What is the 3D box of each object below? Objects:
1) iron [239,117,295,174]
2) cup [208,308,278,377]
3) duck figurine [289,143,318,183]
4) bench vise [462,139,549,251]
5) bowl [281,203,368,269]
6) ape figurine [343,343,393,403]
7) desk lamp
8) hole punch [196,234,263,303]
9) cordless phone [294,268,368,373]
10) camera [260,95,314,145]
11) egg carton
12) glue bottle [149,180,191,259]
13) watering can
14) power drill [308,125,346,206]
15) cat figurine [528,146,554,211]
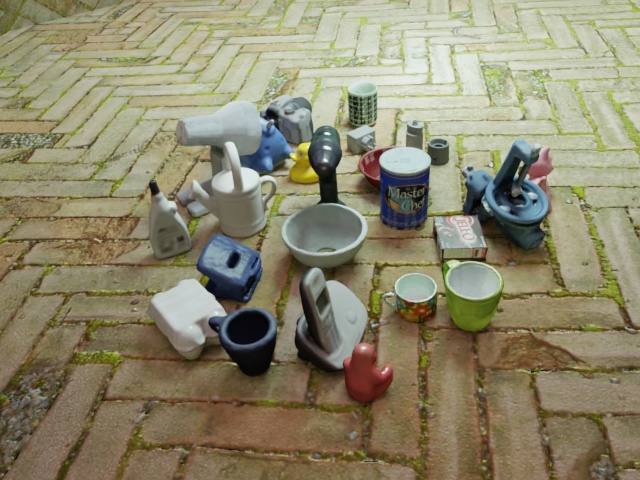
[{"bbox_3d":[-0.186,-0.262,1.416,0.257,0.142,0.119,27,48,33],"label":"iron"},{"bbox_3d":[-0.120,0.166,0.907,0.117,0.095,0.092,12,41,20],"label":"cup"},{"bbox_3d":[-0.024,-0.189,1.352,0.104,0.086,0.077,-9,39,-5],"label":"duck figurine"},{"bbox_3d":[0.347,-0.106,1.102,0.206,0.220,0.122,26,48,33],"label":"bench vise"},{"bbox_3d":[0.010,0.004,1.115,0.167,0.075,0.167,-3,38,2],"label":"bowl"},{"bbox_3d":[0.068,0.192,0.858,0.077,0.092,0.076,23,46,30],"label":"ape figurine"},{"bbox_3d":[-0.227,-0.189,1.269,0.204,0.214,0.117,-27,44,-26],"label":"desk lamp"},{"bbox_3d":[-0.164,0.049,1.062,0.101,0.091,0.109,5,39,12],"label":"hole punch"},{"bbox_3d":[0.015,0.101,0.903,0.094,0.185,0.148,10,41,18],"label":"cordless phone"},{"bbox_3d":[-0.071,-0.337,1.532,0.142,0.101,0.137,21,45,29],"label":"camera"},{"bbox_3d":[-0.223,0.132,0.981,0.107,0.069,0.149,-29,45,-28],"label":"egg carton"},{"bbox_3d":[-0.307,-0.044,1.128,0.078,0.173,0.037,-18,40,-16],"label":"glue bottle"},{"bbox_3d":[-0.178,-0.106,1.176,0.173,0.194,0.100,-28,44,-27],"label":"watering can"},{"bbox_3d":[0.016,-0.124,1.168,0.075,0.209,0.229,-3,38,2],"label":"power drill"},{"bbox_3d":[0.465,-0.142,1.219,0.067,0.118,0.128,4,39,11],"label":"cat figurine"}]
